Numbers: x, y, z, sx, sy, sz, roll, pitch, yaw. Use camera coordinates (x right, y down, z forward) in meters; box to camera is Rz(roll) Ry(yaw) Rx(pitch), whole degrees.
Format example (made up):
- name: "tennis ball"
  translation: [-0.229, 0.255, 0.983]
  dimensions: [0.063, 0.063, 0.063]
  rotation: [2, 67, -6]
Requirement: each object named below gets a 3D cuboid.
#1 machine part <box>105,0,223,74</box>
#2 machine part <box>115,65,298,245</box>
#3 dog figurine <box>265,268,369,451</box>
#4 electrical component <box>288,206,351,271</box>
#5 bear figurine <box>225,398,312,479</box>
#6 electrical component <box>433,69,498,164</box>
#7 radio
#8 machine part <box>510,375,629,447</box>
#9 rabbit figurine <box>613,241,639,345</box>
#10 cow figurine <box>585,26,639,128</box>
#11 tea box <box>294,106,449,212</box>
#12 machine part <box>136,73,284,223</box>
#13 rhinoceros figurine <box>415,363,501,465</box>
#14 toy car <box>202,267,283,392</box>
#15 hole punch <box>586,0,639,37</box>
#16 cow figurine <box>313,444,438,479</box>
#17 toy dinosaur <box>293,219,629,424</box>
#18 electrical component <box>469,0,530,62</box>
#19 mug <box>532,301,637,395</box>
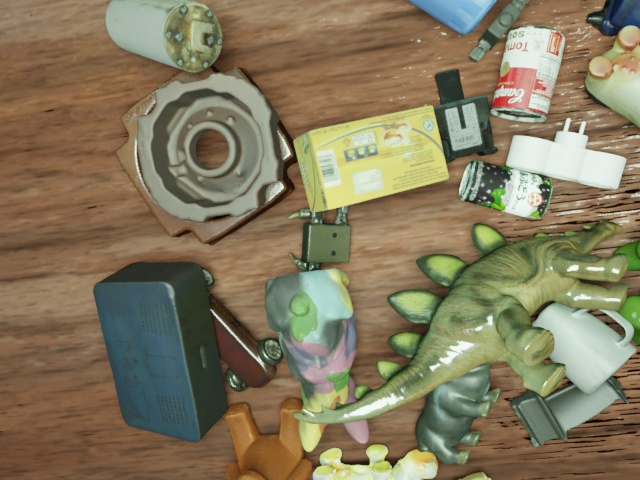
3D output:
- name: "machine part"
  translation: [-0.195, -0.257, 0.659]
  dimensions: [0.244, 0.079, 0.079]
  rotation: [29, 100, 41]
- name: "machine part"
  translation: [-0.142, -0.111, 0.707]
  dimensions: [0.201, 0.087, 0.201]
  rotation: [-33, 91, 10]
- name: "dog figurine"
  translation: [0.002, 0.154, 0.679]
  dimensions: [0.109, 0.191, 0.219]
  rotation: [-11, 79, 1]
- name: "electrical component"
  translation: [-0.001, -0.001, 0.727]
  dimensions: [0.078, 0.045, 0.102]
  rotation: [-6, 99, -22]
- name: "bear figurine"
  translation: [-0.081, 0.301, 0.687]
  dimensions: [0.120, 0.196, 0.131]
  rotation: [-7, 94, 10]
- name: "electrical component"
  translation: [0.178, -0.160, 0.688]
  dimensions: [0.075, 0.048, 0.119]
  rotation: [-9, 97, 6]
- name: "radio"
  translation: [-0.210, 0.145, 0.714]
  dimensions: [0.131, 0.073, 0.229]
  rotation: [1, 108, 22]
- name: "machine part"
  translation: [0.332, 0.216, 0.716]
  dimensions: [0.139, 0.039, 0.084]
  rotation: [-28, 87, 10]
- name: "rabbit figurine"
  translation: [0.448, 0.055, 0.666]
  dimensions: [0.159, 0.121, 0.170]
  rotation: [32, 80, 9]
- name: "cow figurine"
  translation: [0.409, -0.155, 0.639]
  dimensions: [0.195, 0.127, 0.085]
  rotation: [39, 98, 15]
- name: "tea box"
  translation: [0.064, -0.100, 0.664]
  dimensions: [0.170, 0.068, 0.098]
  rotation: [-14, 94, -20]
- name: "machine part"
  translation: [-0.127, -0.106, 0.635]
  dimensions: [0.179, 0.056, 0.179]
  rotation: [1, 97, 7]
- name: "rhinoceros figurine"
  translation: [0.175, 0.199, 0.709]
  dimensions: [0.112, 0.073, 0.190]
  rotation: [18, 109, 30]
- name: "toy car"
  translation: [-0.138, 0.121, 0.747]
  dimensions: [0.202, 0.053, 0.089]
  rotation: [46, 119, 1]
- name: "hole punch"
  translation: [0.411, -0.294, 0.631]
  dimensions: [0.142, 0.092, 0.115]
  rotation: [13, 101, 1]
- name: "cow figurine"
  translation: [0.081, 0.339, 0.738]
  dimensions: [0.167, 0.068, 0.098]
  rotation: [-8, 100, 10]
- name: "toy dinosaur"
  translation: [0.189, 0.089, 0.620]
  dimensions: [0.471, 0.199, 0.104]
  rotation: [-32, 125, -22]
- name: "electrical component"
  translation: [0.222, -0.263, 0.664]
  dimensions: [0.021, 0.063, 0.094]
  rotation: [41, 99, 0]
- name: "mug"
  translation: [0.325, 0.121, 0.669]
  dimensions: [0.107, 0.081, 0.109]
  rotation: [44, 141, 29]
